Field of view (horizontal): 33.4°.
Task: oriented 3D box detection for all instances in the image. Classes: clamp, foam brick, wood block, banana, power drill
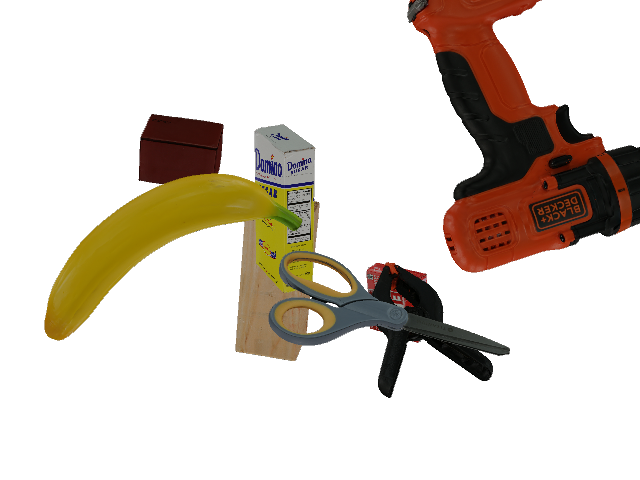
[{"bbox_3d":[0.108,0.091,1.116,0.120,0.171,0.039,3,-44,-13],"label":"clamp"},{"bbox_3d":[-0.140,-0.090,1.080,0.078,0.051,0.053,8,34,1],"label":"foam brick"},{"bbox_3d":[-0.060,0.050,1.481,0.090,0.206,0.090,8,22,6],"label":"wood block"},{"bbox_3d":[-0.114,0.003,0.733,0.198,0.069,0.037,-24,9,6],"label":"banana"},{"bbox_3d":[0.146,-0.090,0.668,0.184,0.187,0.057,-18,-1,-5],"label":"power drill"}]

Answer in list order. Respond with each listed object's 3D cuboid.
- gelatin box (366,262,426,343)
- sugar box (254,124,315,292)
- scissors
[{"bbox_3d":[0.097,0.078,1.348,0.073,0.089,0.030,14,32,33],"label":"gelatin box"},{"bbox_3d":[-0.043,-0.038,1.247,0.048,0.176,0.093,-12,27,-22],"label":"sugar box"},{"bbox_3d":[0.045,0.073,0.869,0.202,0.096,0.016,29,-34,15],"label":"scissors"}]
